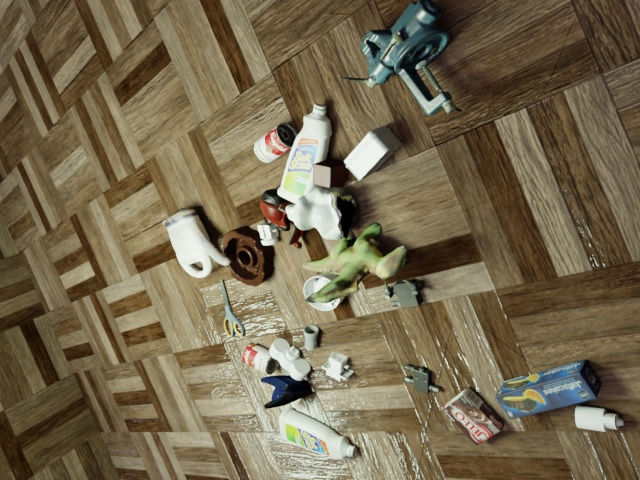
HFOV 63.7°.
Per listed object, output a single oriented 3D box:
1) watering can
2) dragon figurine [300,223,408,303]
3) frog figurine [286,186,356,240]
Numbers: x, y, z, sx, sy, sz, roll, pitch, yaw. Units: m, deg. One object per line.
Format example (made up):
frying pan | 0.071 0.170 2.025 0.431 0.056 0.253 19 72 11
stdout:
watering can | -0.379 0.005 1.580 0.345 0.105 0.224 -16 97 54
dragon figurine | 0.047 0.071 1.195 0.406 0.246 0.121 -20 99 39
frog figurine | 0.004 -0.063 1.253 0.159 0.125 0.135 -5 121 39
